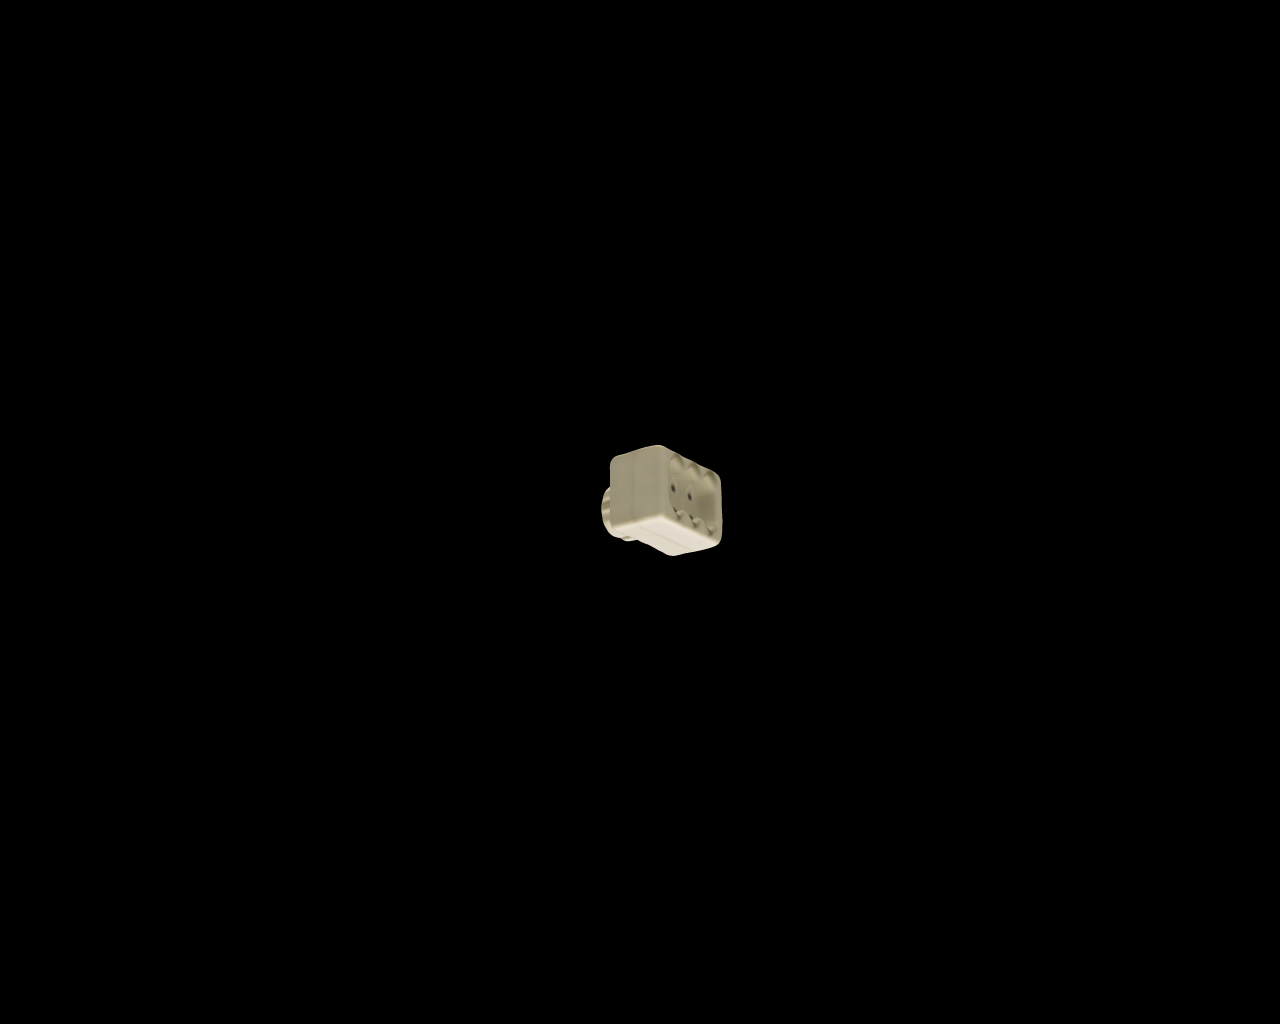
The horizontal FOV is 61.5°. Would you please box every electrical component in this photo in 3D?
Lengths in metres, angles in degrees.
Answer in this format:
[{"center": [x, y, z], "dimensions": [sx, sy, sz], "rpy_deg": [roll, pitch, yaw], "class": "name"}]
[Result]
[{"center": [0.001, -0.003, 0.650], "dimensions": [0.076, 0.047, 0.065], "rpy_deg": [-14, -24, 33], "class": "electrical component"}]
